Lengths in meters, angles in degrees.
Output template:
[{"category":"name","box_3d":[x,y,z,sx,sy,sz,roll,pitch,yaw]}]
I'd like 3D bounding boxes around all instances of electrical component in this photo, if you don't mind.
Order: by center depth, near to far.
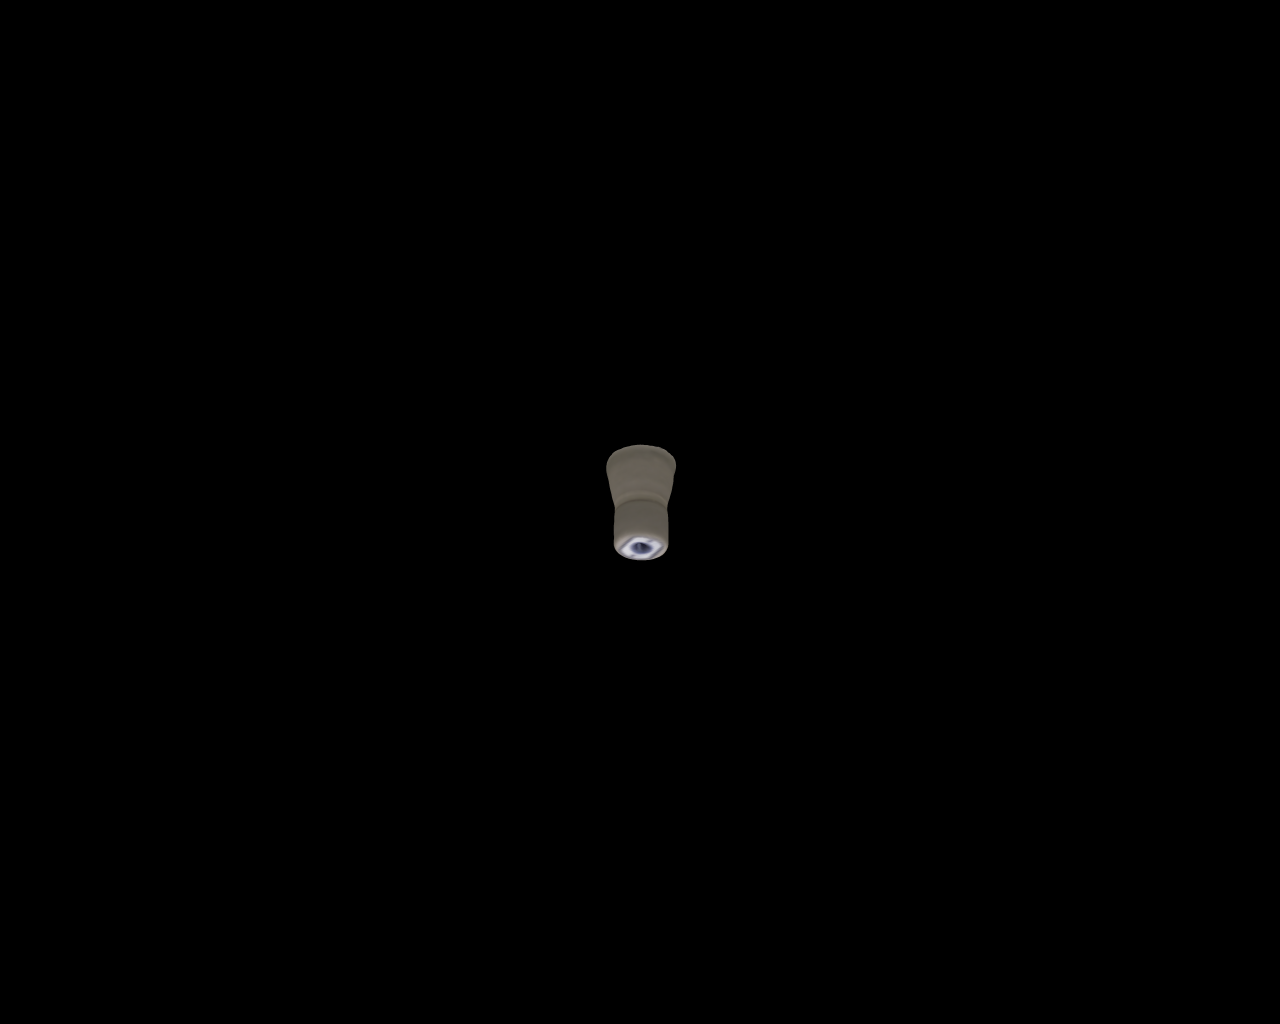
[{"category":"electrical component","box_3d":[0.001,-0.003,0.650,0.044,0.065,0.044,0,-34,0]}]
